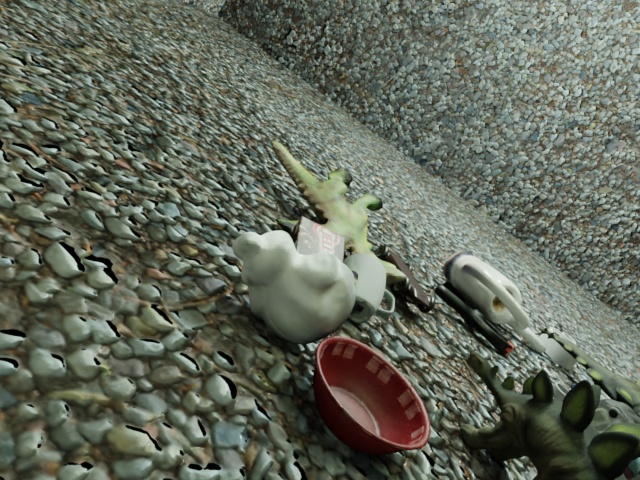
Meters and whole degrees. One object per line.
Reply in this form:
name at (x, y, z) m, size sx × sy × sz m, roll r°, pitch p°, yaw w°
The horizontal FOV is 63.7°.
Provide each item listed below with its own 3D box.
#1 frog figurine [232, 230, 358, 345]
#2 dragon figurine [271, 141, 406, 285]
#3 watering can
frog figurine at (-0.036, 0.053, 0.645) m, size 0.136 × 0.126 × 0.157 m, roll -18°, pitch -44°, yaw 30°
dragon figurine at (0.003, -0.051, 1.021) m, size 0.412 × 0.120 × 0.246 m, roll 38°, pitch 27°, yaw 9°
watering can at (0.423, 0.147, 1.247) m, size 0.342 × 0.104 × 0.228 m, roll 45°, pitch 2°, yaw -39°
